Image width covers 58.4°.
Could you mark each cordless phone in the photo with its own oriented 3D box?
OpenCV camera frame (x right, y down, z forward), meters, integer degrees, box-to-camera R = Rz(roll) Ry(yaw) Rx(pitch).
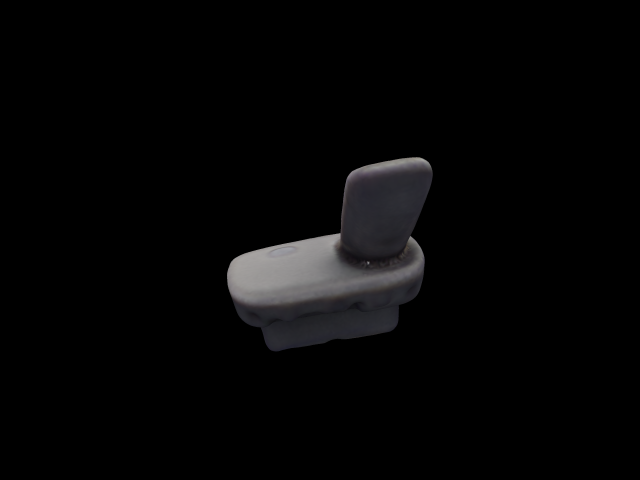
[{"bbox_3d":[0.004,0.001,0.400,0.147,0.185,0.094,-13,62,-7],"label":"cordless phone"}]
